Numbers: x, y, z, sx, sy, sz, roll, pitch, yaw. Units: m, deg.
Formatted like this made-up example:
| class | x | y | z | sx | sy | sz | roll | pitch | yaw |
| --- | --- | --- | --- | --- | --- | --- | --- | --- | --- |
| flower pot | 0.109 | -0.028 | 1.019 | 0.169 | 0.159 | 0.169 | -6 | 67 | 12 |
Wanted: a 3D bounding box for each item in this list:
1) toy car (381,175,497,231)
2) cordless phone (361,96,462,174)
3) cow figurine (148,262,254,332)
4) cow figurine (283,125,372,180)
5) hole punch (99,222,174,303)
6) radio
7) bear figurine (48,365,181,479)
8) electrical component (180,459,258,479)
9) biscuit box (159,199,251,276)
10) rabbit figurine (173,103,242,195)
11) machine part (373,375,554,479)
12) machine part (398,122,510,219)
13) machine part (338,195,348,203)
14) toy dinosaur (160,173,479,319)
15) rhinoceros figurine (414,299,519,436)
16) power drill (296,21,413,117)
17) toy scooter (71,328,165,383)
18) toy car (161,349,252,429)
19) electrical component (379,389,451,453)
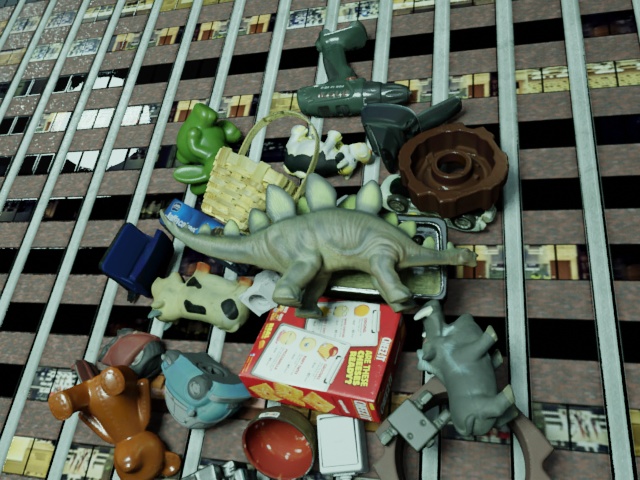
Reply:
| class | x | y | z | sx | sy | sz | roll | pitch | yaw |
| --- | --- | --- | --- | --- | --- | --- | --- | --- | --- |
| toy car | 0.200 | -0.067 | 0.926 | 0.202 | 0.056 | 0.073 | 17 | 63 | 23 |
| cordless phone | 0.172 | -0.215 | 0.955 | 0.184 | 0.146 | 0.089 | -30 | 66 | 4 |
| cow figurine | -0.213 | 0.108 | 0.946 | 0.195 | 0.085 | 0.127 | 15 | 62 | 22 |
| cow figurine | 0.012 | -0.154 | 1.019 | 0.168 | 0.068 | 0.098 | 16 | 75 | 27 |
| hole punch | -0.320 | 0.041 | 0.989 | 0.092 | 0.115 | 0.142 | 7 | 64 | 28 |
| radio | 0.084 | 0.026 | 0.833 | 0.230 | 0.073 | 0.131 | 4 | 75 | 12 |
| bear figurine | -0.305 | 0.296 | 0.821 | 0.120 | 0.132 | 0.196 | -23 | 83 | -1 |
| electrical component | -0.159 | 0.367 | 0.773 | 0.134 | 0.114 | 0.058 | -26 | 62 | 4 |
| biscuit box | -0.211 | -0.006 | 1.013 | 0.203 | 0.062 | 0.059 | 26 | 73 | 26 |
| rabbit figurine | -0.218 | -0.165 | 1.063 | 0.159 | 0.121 | 0.170 | -42 | 57 | 0 |
| machine part | 0.191 | 0.296 | 0.723 | 0.201 | 0.087 | 0.202 | -41 | 61 | -6 |
| machine part | 0.217 | -0.115 | 0.885 | 0.179 | 0.056 | 0.179 | -7 | 53 | 9 |
| machine part | -0.002 | -0.003 | 0.941 | 0.243 | 0.079 | 0.079 | -35 | 59 | -2 |
| toy dinosaur | -0.012 | 0.010 | 0.773 | 0.472 | 0.105 | 0.198 | 0 | 65 | 3 |
| rhinoceros figurine | 0.186 | 0.162 | 0.709 | 0.112 | 0.073 | 0.190 | -23 | 50 | 11 |
| power drill | 0.067 | -0.342 | 1.102 | 0.232 | 0.086 | 0.207 | -9 | 69 | 15 |
| toy scooter | -0.363 | 0.222 | 0.934 | 0.135 | 0.075 | 0.184 | 33 | 81 | 27 |
| toy car | -0.196 | 0.245 | 0.859 | 0.162 | 0.109 | 0.103 | 23 | 90 | 34 |
| electrical component | 0.124 | 0.245 | 0.707 | 0.094 | 0.021 | 0.063 | -42 | 60 | -7 |
